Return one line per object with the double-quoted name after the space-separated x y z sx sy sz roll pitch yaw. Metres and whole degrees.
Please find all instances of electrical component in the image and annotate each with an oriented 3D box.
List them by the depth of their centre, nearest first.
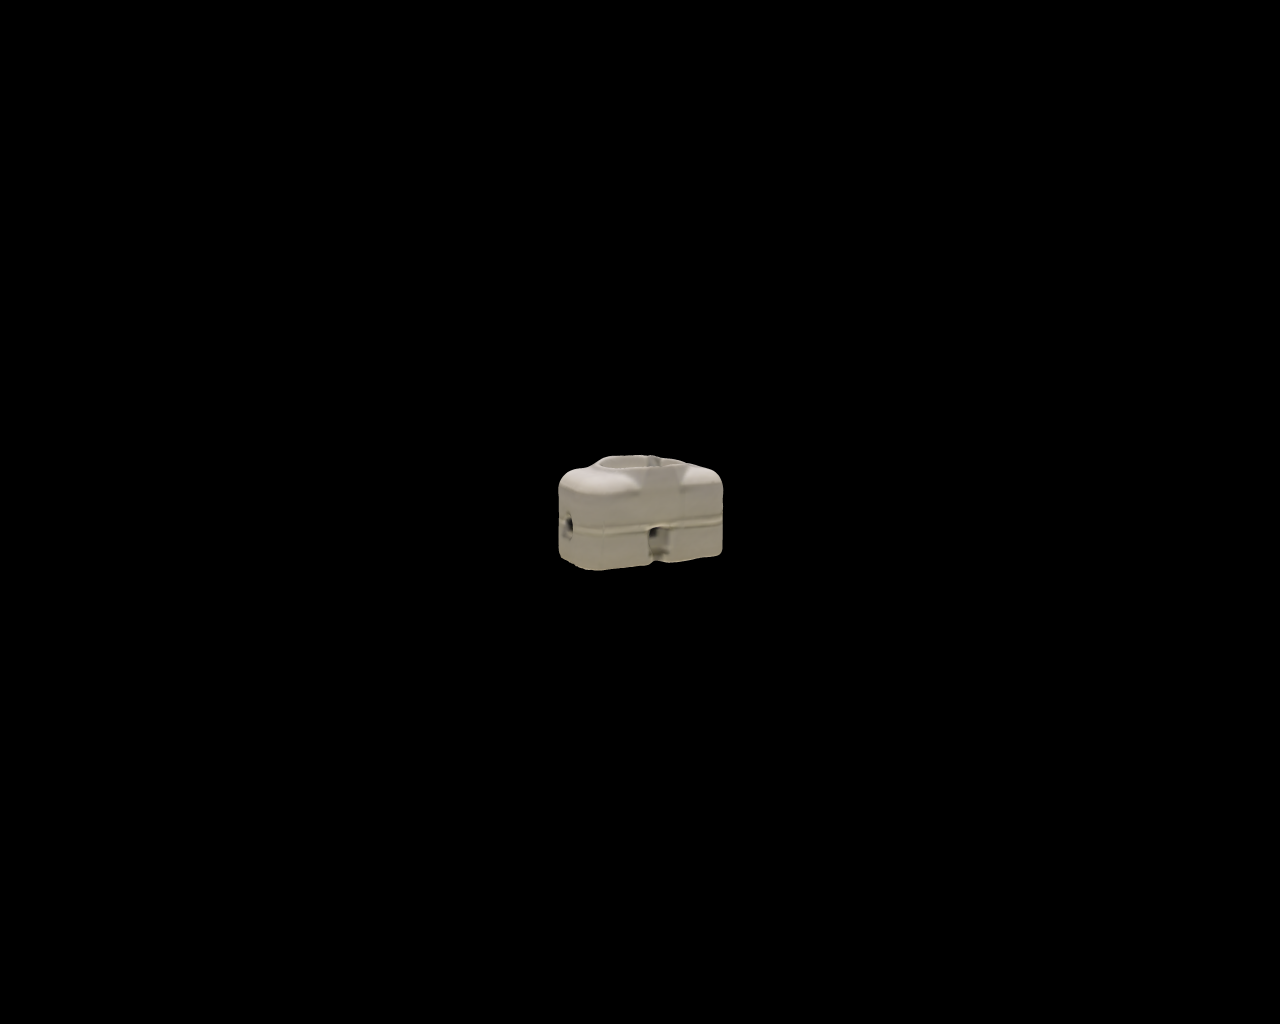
0.001 -0.003 0.650 0.095 0.059 0.054 -5 12 -24 "electrical component"
